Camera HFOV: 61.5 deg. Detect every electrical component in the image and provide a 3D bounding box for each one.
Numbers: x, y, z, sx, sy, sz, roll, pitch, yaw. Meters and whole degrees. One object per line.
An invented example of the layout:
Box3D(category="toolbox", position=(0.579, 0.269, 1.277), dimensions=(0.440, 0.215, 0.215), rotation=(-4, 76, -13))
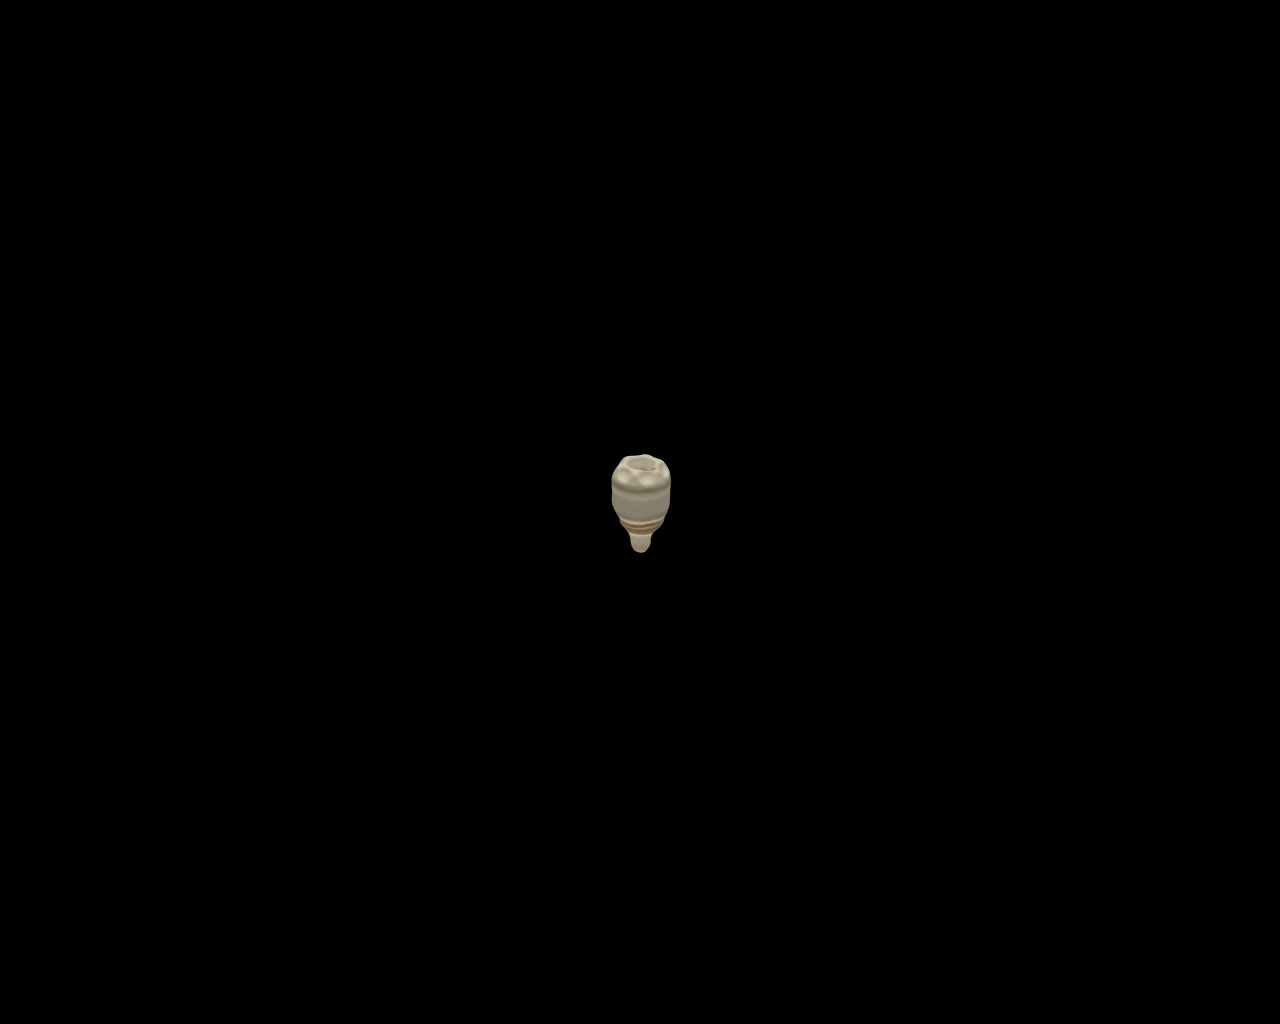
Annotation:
Box3D(category="electrical component", position=(0.001, -0.003, 0.650), dimensions=(0.035, 0.061, 0.035), rotation=(0, 27, 0))
